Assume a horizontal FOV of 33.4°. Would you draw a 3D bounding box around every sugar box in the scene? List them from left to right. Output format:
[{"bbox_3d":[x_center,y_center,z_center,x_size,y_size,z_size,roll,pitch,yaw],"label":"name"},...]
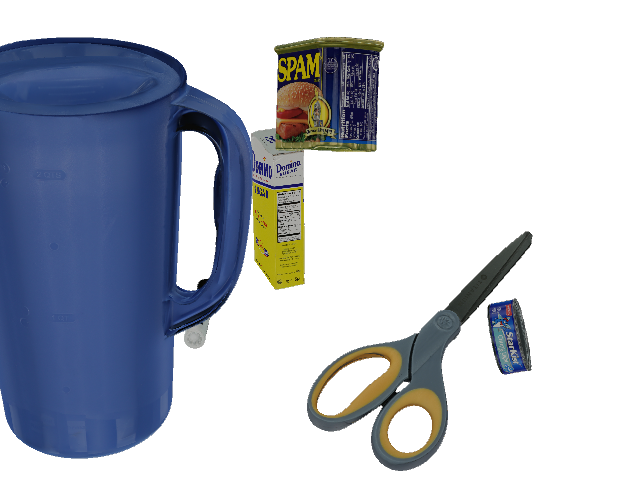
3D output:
[{"bbox_3d":[-0.053,-0.039,1.300,0.048,0.176,0.093,-11,26,-17],"label":"sugar box"}]

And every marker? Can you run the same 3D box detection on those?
[{"bbox_3d":[-0.111,0.066,0.997,0.020,0.020,0.121,0,21,0],"label":"marker"}]

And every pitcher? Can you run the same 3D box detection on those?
[{"bbox_3d":[-0.135,0.009,0.645,0.144,0.243,0.149,-17,33,-32],"label":"pitcher"}]

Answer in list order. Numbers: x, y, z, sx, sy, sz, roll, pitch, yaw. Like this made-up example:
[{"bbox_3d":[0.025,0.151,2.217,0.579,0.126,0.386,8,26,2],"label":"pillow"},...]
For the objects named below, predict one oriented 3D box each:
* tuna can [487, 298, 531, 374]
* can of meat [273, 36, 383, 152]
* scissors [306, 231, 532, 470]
[{"bbox_3d":[0.221,0.113,1.247,0.034,0.086,0.086,-12,-3,15],"label":"tuna can"},{"bbox_3d":[0.004,-0.112,0.841,0.057,0.084,0.102,-1,4,-30],"label":"can of meat"},{"bbox_3d":[0.086,0.073,0.685,0.201,0.096,0.016,-30,-31,-16],"label":"scissors"}]
